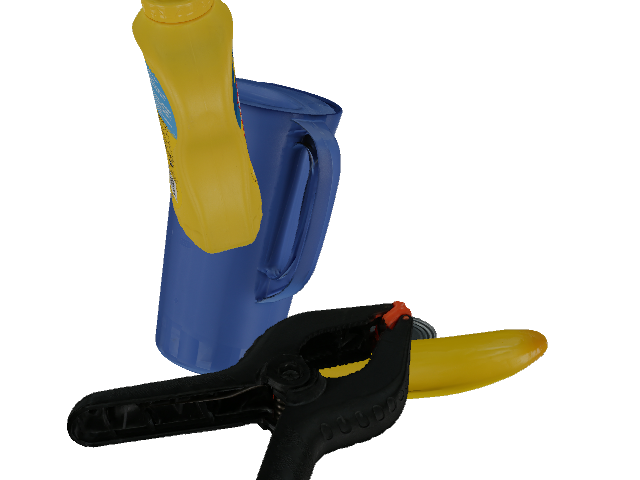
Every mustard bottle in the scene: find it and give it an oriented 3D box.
[{"bbox_3d":[-0.076,-0.089,0.649,0.058,0.191,0.096,-13,45,-7],"label":"mustard bottle"}]

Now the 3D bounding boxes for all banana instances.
[{"bbox_3d":[0.049,0.076,0.694,0.198,0.037,0.069,0,29,8],"label":"banana"}]

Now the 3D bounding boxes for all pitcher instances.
[{"bbox_3d":[-0.063,-0.009,0.892,0.145,0.243,0.149,12,16,4],"label":"pitcher"}]

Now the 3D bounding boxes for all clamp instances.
[{"bbox_3d":[-0.012,0.080,0.476,0.171,0.039,0.120,-23,48,-29],"label":"clamp"}]

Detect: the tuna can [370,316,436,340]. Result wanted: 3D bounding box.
[{"bbox_3d":[0.068,0.104,1.027,0.086,0.034,0.086,-1,23,0],"label":"tuna can"}]
